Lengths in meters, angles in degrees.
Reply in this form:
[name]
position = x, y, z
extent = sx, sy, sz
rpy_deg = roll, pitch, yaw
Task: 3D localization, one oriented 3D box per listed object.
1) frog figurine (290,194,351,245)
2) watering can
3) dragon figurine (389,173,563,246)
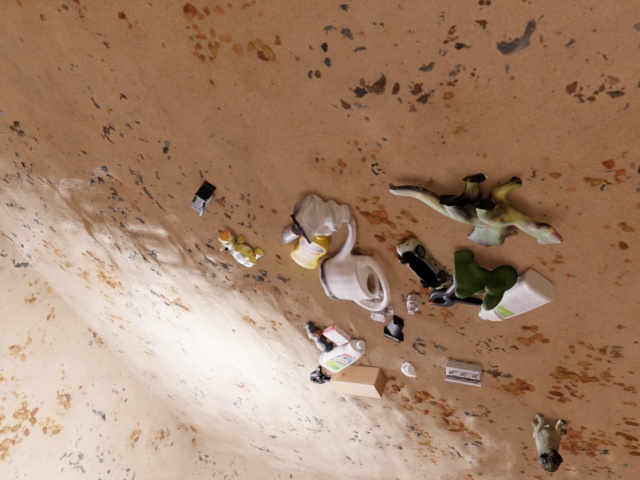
[frog figurine]
position = 0.005, -0.076, 1.514
extent = 0.159, 0.136, 0.124
rpy_deg = -28, 13, 3
[watering can]
position = 0.094, 0.085, 1.623
extent = 0.223, 0.342, 0.106
rpy_deg = -8, 28, 37
[dragon figurine]
position = 0.393, -0.052, 1.302
extent = 0.411, 0.124, 0.238
rpy_deg = 9, -33, 35
